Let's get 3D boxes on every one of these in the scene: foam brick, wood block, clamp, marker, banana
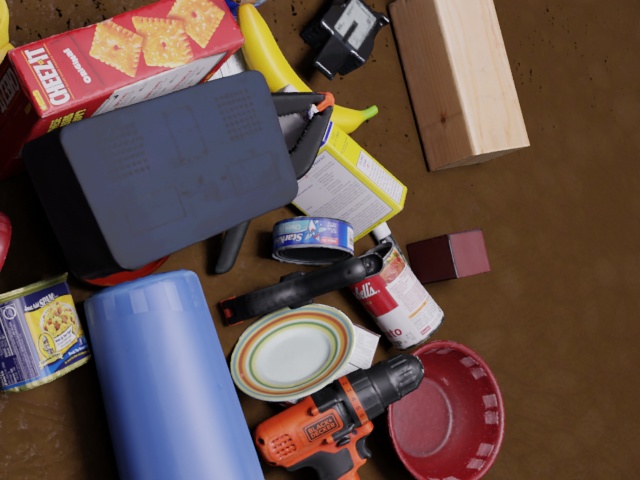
[{"bbox_3d":[0.145,0.020,1.207,0.052,0.078,0.051,-11,87,-32],"label":"foam brick"},{"bbox_3d":[0.162,-0.194,1.254,0.090,0.091,0.206,-12,87,-33],"label":"wood block"},{"bbox_3d":[-0.019,0.048,1.057,0.171,0.120,0.039,-21,82,4],"label":"clamp"},{"bbox_3d":[0.094,0.035,1.207,0.020,0.020,0.121,-35,99,-32],"label":"marker"},{"bbox_3d":[-0.080,-0.087,1.052,0.210,0.036,0.164,-41,102,11],"label":"clamp"},{"bbox_3d":[-0.025,-0.166,1.132,0.197,0.037,0.069,36,65,-29],"label":"banana"}]

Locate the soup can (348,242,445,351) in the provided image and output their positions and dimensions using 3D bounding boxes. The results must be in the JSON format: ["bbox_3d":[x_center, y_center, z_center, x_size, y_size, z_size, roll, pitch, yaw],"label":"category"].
[{"bbox_3d":[0.081,0.062,1.164,0.068,0.069,0.102,-45,105,-31],"label":"soup can"}]

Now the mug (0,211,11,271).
[{"bbox_3d":[-0.324,0.013,0.916,0.081,0.093,0.117,23,99,-31],"label":"mug"}]

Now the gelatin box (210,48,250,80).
[{"bbox_3d":[-0.097,-0.165,1.122,0.089,0.030,0.073,-16,89,-37],"label":"gelatin box"}]

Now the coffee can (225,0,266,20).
[{"bbox_3d":[-0.074,-0.296,1.098,0.102,0.141,0.103,7,76,-31],"label":"coffee can"}]

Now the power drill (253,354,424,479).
[{"bbox_3d":[0.049,0.224,1.073,0.184,0.057,0.187,-27,102,-3],"label":"power drill"}]

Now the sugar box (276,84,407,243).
[{"bbox_3d":[-0.003,-0.076,1.123,0.176,0.093,0.048,42,37,-18],"label":"sugar box"}]

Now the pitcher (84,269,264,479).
[{"bbox_3d":[-0.130,0.154,0.984,0.144,0.149,0.243,-14,86,-20],"label":"pitcher"}]

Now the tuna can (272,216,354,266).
[{"bbox_3d":[-0.007,0.001,1.111,0.086,0.086,0.034,9,74,-30],"label":"tuna can"}]

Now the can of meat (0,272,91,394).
[{"bbox_3d":[-0.252,0.081,0.939,0.084,0.057,0.102,71,20,-3],"label":"can of meat"}]

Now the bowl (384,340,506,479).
[{"bbox_3d":[0.125,0.193,1.171,0.161,0.055,0.162,7,76,-31],"label":"bowl"}]

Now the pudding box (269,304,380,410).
[{"bbox_3d":[0.006,0.135,1.120,0.090,0.039,0.113,28,68,-24],"label":"pudding box"}]

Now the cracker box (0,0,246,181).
[{"bbox_3d":[-0.197,-0.145,0.974,0.213,0.164,0.072,-27,88,-33],"label":"cracker box"}]

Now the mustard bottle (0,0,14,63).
[{"bbox_3d":[-0.341,-0.212,0.963,0.191,0.058,0.096,48,57,-16],"label":"mustard bottle"}]
